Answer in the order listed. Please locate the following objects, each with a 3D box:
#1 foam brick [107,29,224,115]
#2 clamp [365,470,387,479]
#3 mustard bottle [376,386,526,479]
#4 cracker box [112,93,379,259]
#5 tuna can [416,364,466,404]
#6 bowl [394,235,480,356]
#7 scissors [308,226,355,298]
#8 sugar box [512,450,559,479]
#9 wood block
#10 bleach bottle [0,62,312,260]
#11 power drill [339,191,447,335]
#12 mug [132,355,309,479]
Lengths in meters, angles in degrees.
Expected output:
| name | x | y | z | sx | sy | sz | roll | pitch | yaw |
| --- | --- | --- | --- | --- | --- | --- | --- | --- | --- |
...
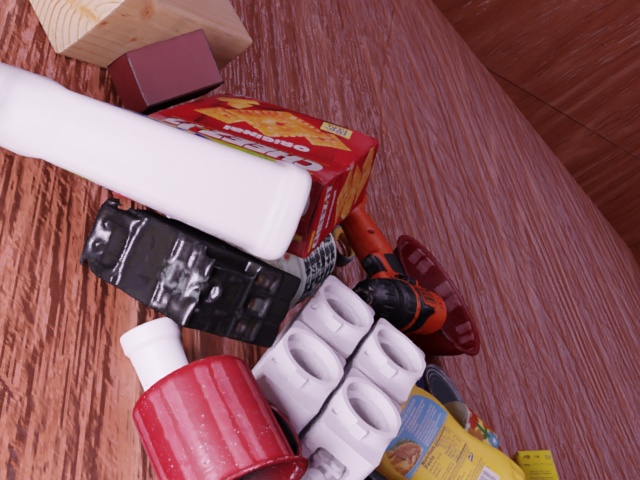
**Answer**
| name | x | y | z | sx | sy | sz | roll | pitch | yaw |
| --- | --- | --- | --- | --- | --- | --- | --- | --- | --- |
| foam brick | -0.133 | -0.143 | 0.920 | 0.078 | 0.053 | 0.051 | -23 | 96 | -26 |
| clamp | 0.012 | 0.172 | 0.824 | 0.120 | 0.039 | 0.171 | 8 | 46 | -53 |
| mustard bottle | 0.085 | 0.184 | 0.936 | 0.191 | 0.058 | 0.096 | 40 | 54 | -2 |
| cracker box | -0.052 | -0.064 | 0.901 | 0.164 | 0.072 | 0.213 | 18 | 17 | 10 |
| tuna can | 0.123 | 0.175 | 1.117 | 0.086 | 0.034 | 0.086 | 47 | 21 | -25 |
| bowl | 0.117 | 0.075 | 1.228 | 0.162 | 0.055 | 0.162 | 47 | 22 | -25 |
| scissors | -0.007 | 0.001 | 1.111 | 0.096 | 0.016 | 0.201 | 55 | 19 | 3 |
| sugar box | 0.226 | 0.307 | 1.071 | 0.176 | 0.048 | 0.093 | -99 | -171 | -52 |
| wood block | -0.161 | -0.208 | 0.968 | 0.091 | 0.090 | 0.205 | 61 | 20 | 14 |
| bleach bottle | -0.137 | -0.061 | 0.713 | 0.250 | 0.068 | 0.103 | 21 | 0 | -15 |
| power drill | 0.043 | 0.013 | 1.071 | 0.188 | 0.057 | 0.184 | 59 | 15 | 21 |
| mug | -0.058 | 0.126 | 0.676 | 0.117 | 0.093 | 0.081 | 1 | 51 | -47 |
